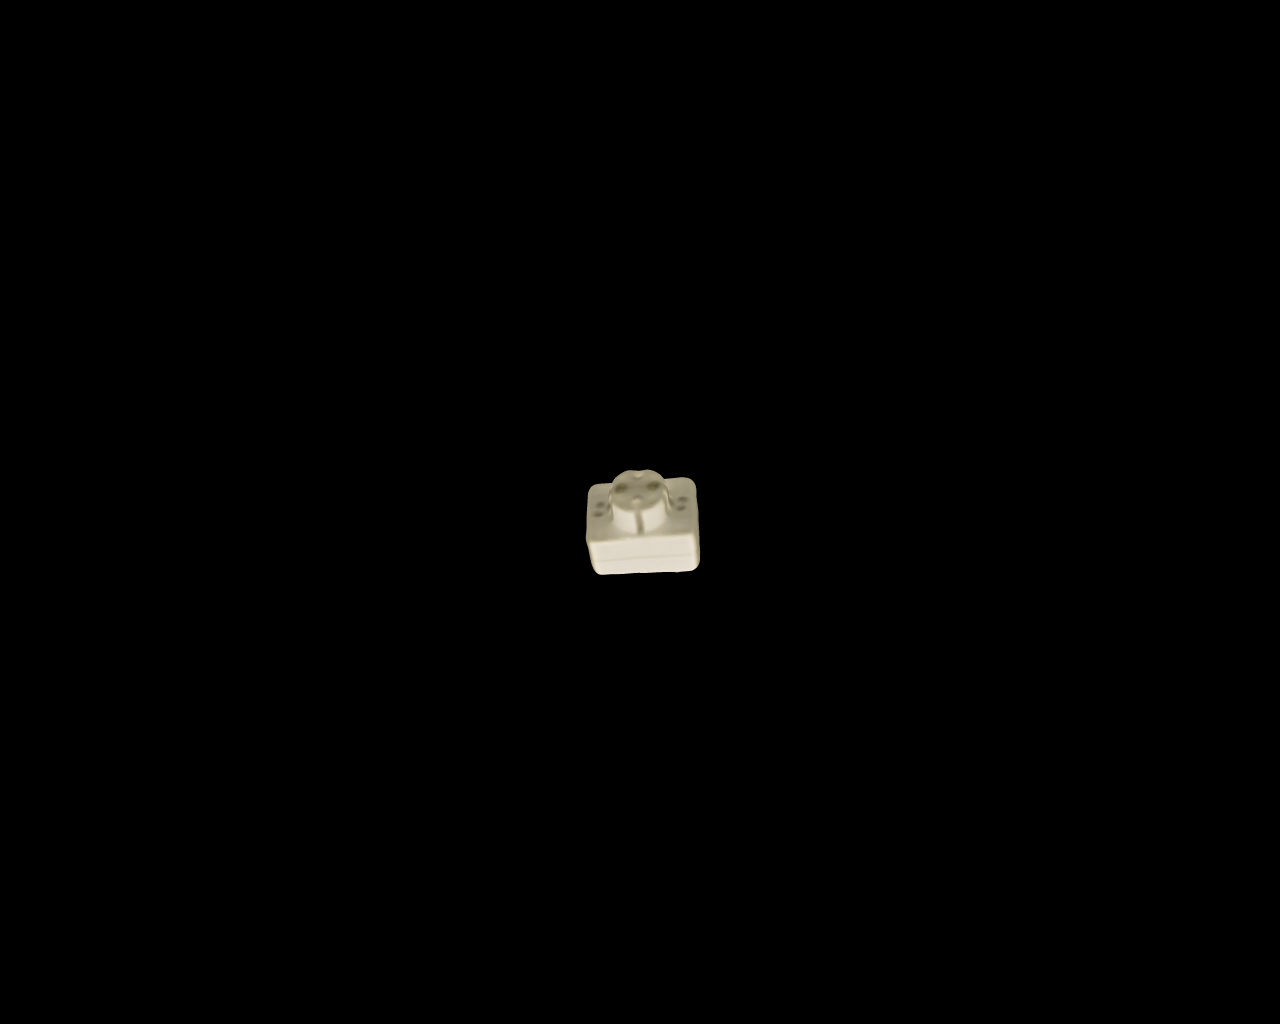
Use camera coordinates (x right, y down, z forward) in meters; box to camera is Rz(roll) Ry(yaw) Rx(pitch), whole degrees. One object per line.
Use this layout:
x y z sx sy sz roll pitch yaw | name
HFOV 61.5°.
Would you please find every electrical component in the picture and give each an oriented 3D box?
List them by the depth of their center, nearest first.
0.001 -0.003 0.650 0.066 0.047 0.076 -4 -39 5 | electrical component
